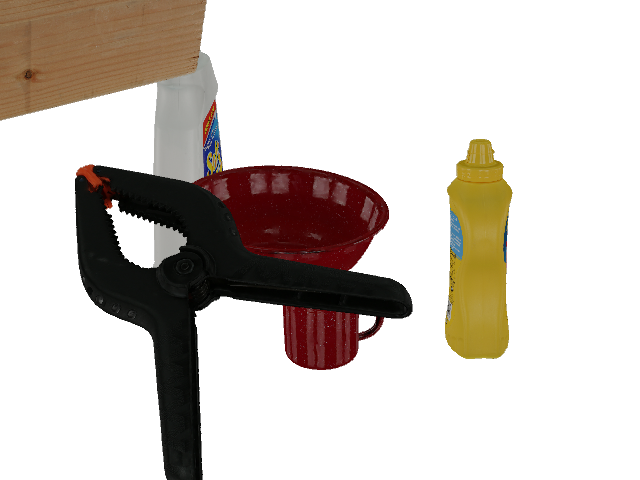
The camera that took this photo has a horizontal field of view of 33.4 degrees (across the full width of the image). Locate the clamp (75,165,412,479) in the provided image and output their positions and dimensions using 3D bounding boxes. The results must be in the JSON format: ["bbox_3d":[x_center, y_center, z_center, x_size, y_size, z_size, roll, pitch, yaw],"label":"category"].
[{"bbox_3d":[-0.063,0.021,0.606,0.164,0.210,0.036,-32,-29,-16],"label":"clamp"}]

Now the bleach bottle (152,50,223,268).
[{"bbox_3d":[-0.134,-0.084,1.066,0.068,0.251,0.102,5,25,13],"label":"bleach bottle"}]

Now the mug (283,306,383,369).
[{"bbox_3d":[0.012,0.086,1.165,0.117,0.081,0.093,-6,25,-11],"label":"mug"}]

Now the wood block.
[{"bbox_3d":[-0.201,-0.169,0.837,0.205,0.091,0.090,-21,52,-34],"label":"wood block"}]

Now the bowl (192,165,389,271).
[{"bbox_3d":[-0.030,-0.003,0.815,0.162,0.055,0.162,2,25,-1],"label":"bowl"}]

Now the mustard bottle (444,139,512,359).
[{"bbox_3d":[0.142,0.004,0.965,0.058,0.192,0.096,-1,17,4],"label":"mustard bottle"}]
